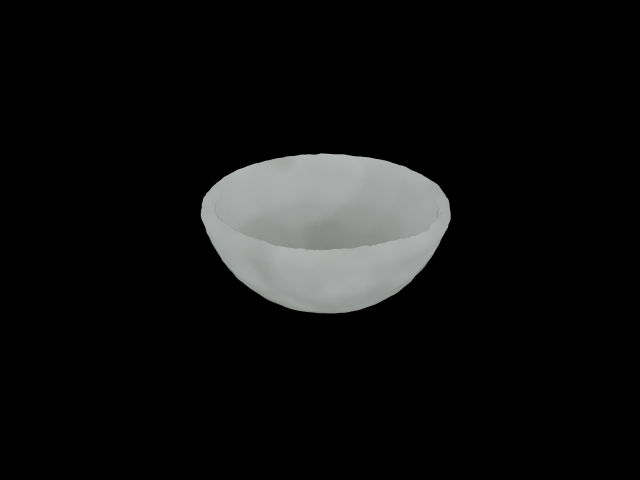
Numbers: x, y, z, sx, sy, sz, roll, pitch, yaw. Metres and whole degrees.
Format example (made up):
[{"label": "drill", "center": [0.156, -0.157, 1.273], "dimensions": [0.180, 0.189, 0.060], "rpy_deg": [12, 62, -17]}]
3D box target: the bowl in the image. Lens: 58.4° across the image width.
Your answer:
[{"label": "bowl", "center": [0.004, 0.001, 0.400], "dimensions": [0.167, 0.075, 0.167], "rpy_deg": [0, 29, 0]}]
